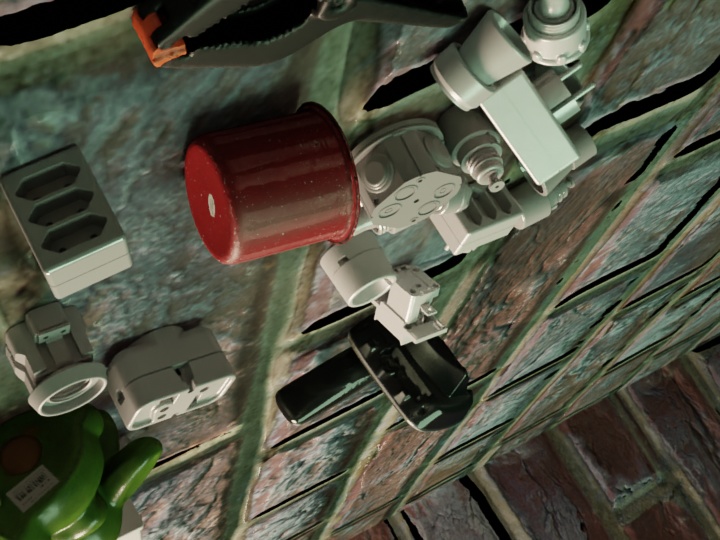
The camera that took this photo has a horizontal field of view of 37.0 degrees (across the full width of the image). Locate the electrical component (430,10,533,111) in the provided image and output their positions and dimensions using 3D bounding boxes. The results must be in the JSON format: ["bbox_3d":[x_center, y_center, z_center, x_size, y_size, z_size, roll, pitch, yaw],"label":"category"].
[{"bbox_3d":[0.081,-0.140,0.722,0.055,0.045,0.045,-39,160,23],"label":"electrical component"}]

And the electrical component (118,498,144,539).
[{"bbox_3d":[-0.277,0.255,1.094,0.100,0.099,0.048,-23,147,-24],"label":"electrical component"}]

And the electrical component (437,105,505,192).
[{"bbox_3d":[0.088,-0.092,0.813,0.040,0.078,0.040,-17,148,-11],"label":"electrical component"}]

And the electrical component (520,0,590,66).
[{"bbox_3d":[0.131,-0.171,0.722,0.048,0.048,0.062,-31,155,-2],"label":"electrical component"}]

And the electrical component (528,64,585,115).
[{"bbox_3d":[0.140,-0.132,0.835,0.055,0.048,0.066,-35,162,35],"label":"electrical component"}]

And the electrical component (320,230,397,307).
[{"bbox_3d":[0.000,0.000,0.950,0.055,0.047,0.055,-28,161,-10],"label":"electrical component"}]

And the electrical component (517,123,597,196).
[{"bbox_3d":[0.182,-0.103,0.981,0.065,0.044,0.044,-35,162,-3],"label":"electrical component"}]

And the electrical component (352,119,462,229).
[{"bbox_3d":[0.032,-0.071,0.801,0.080,0.051,0.080,-22,157,-10],"label":"electrical component"}]

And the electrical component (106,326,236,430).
[{"bbox_3d":[-0.161,0.086,0.901,0.095,0.059,0.053,-16,156,-37],"label":"electrical component"}]

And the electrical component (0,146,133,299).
[{"bbox_3d":[-0.165,-0.019,0.616,0.047,0.065,0.076,-26,161,-15],"label":"electrical component"}]

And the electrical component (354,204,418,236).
[{"bbox_3d":[0.018,-0.048,0.861,0.062,0.043,0.043,-26,161,-11],"label":"electrical component"}]

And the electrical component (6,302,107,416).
[{"bbox_3d":[-0.216,0.067,0.769,0.058,0.057,0.078,-21,159,-28],"label":"electrical component"}]

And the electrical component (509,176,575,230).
[{"bbox_3d":[0.175,-0.070,1.053,0.078,0.040,0.040,-27,161,-15],"label":"electrical component"}]

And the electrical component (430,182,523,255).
[{"bbox_3d":[0.101,-0.041,1.000,0.066,0.047,0.076,-21,159,-28],"label":"electrical component"}]

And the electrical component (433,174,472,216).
[{"bbox_3d":[0.064,-0.063,0.910,0.061,0.035,0.035,-13,155,-37],"label":"electrical component"}]

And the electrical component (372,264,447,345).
[{"bbox_3d":[0.049,0.033,1.080,0.042,0.081,0.063,-18,135,-36],"label":"electrical component"}]

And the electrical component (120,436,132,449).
[{"bbox_3d":[-0.250,0.192,1.060,0.081,0.043,0.043,-31,162,-1],"label":"electrical component"}]

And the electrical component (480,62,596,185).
[{"bbox_3d":[0.134,-0.120,0.782,0.076,0.083,0.047,-35,-155,12],"label":"electrical component"}]
